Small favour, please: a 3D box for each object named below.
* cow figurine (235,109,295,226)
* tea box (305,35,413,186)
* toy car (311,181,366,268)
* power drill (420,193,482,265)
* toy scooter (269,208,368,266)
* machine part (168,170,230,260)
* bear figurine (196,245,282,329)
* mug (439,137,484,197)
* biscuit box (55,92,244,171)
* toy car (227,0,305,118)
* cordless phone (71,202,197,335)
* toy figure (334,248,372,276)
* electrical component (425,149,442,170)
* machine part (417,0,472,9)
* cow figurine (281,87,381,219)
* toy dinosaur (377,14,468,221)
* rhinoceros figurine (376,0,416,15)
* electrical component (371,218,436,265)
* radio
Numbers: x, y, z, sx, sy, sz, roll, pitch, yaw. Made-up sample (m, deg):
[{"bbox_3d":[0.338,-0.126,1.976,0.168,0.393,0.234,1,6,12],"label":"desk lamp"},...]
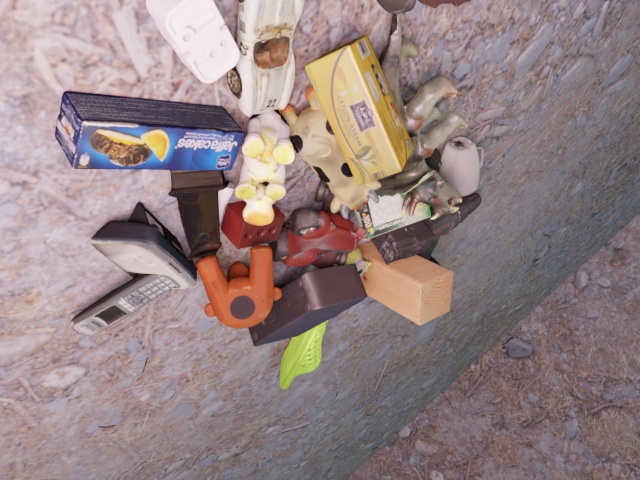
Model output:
[{"bbox_3d":[-0.081,-0.100,0.747,0.068,0.098,0.167,6,139,-12],"label":"cow figurine"},{"bbox_3d":[0.056,-0.170,0.706,0.068,0.169,0.098,-15,-160,28],"label":"tea box"},{"bbox_3d":[0.022,-0.028,0.951,0.053,0.089,0.202,-76,-179,-51],"label":"toy car"},{"bbox_3d":[0.273,0.001,1.265,0.232,0.086,0.207,-23,148,-26],"label":"power drill"},{"bbox_3d":[-0.002,-0.003,0.880,0.135,0.075,0.184,4,161,-22],"label":"toy scooter"},{"bbox_3d":[-0.159,-0.041,0.719,0.084,0.039,0.138,-7,112,-20],"label":"machine part"},{"bbox_3d":[-0.127,0.069,0.872,0.120,0.196,0.131,-11,99,-6],"label":"bear figurine"},{"bbox_3d":[0.294,-0.158,1.093,0.109,0.081,0.107,-28,137,-15],"label":"mug"},{"bbox_3d":[-0.187,-0.120,0.617,0.202,0.063,0.059,-7,135,-43],"label":"biscuit box"},{"bbox_3d":[-0.062,-0.236,0.619,0.073,0.056,0.201,-22,144,-30],"label":"toy car"},{"bbox_3d":[-0.272,0.051,0.718,0.184,0.089,0.146,-35,149,-4],"label":"cordless phone"},{"bbox_3d":[0.039,0.073,1.093,0.082,0.089,0.180,-43,162,-29],"label":"toy figure"},{"bbox_3d":[0.213,-0.146,1.043,0.094,0.021,0.063,21,80,-57],"label":"electrical component"},{"bbox_3d":[0.177,-0.392,0.696,0.179,0.056,0.179,-28,147,-20],"label":"machine part"},{"bbox_3d":[0.023,-0.115,0.786,0.085,0.127,0.194,-26,150,12],"label":"cow figurine"},{"bbox_3d":[0.118,-0.174,0.844,0.192,0.131,0.404,-48,141,2],"label":"toy dinosaur"},{"bbox_3d":[0.049,-0.331,0.594,0.190,0.073,0.112,25,108,-43],"label":"rhinoceros figurine"},{"bbox_3d":[0.161,-0.024,1.069,0.134,0.115,0.058,-18,154,-34],"label":"electrical component"},{"bbox_3d":[-0.034,0.124,1.002,0.131,0.073,0.229,-5,157,-43],"label":"radio"}]
